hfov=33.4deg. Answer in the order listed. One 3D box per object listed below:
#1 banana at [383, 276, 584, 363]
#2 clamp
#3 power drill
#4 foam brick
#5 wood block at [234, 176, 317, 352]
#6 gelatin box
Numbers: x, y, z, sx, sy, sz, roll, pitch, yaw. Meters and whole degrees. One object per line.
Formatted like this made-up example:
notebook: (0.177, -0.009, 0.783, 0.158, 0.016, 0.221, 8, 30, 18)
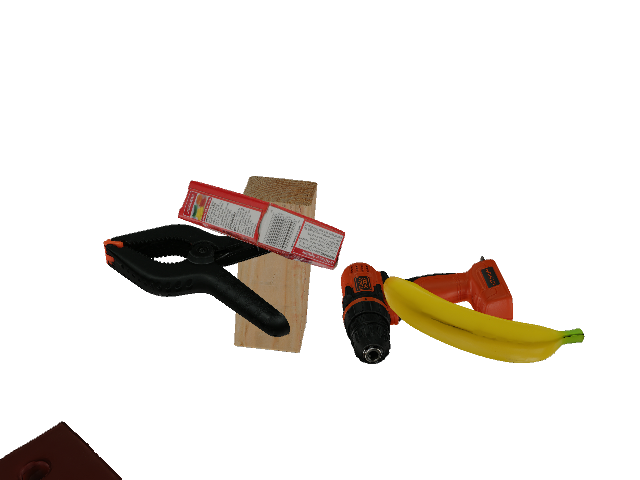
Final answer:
banana: (0.126, 0.072, 0.941, 0.198, 0.037, 0.069, 17, 14, 32)
clamp: (-0.110, 0.029, 1.034, 0.210, 0.036, 0.164, 2, 38, 3)
power drill: (0.117, 0.076, 1.204, 0.187, 0.057, 0.184, -3, 28, -2)
foam brick: (-0.113, 0.132, 0.481, 0.052, 0.051, 0.078, -31, 44, -31)
wood block: (-0.059, 0.030, 1.387, 0.090, 0.206, 0.090, 6, 23, 2)
gelatin box: (-0.038, -0.009, 0.710, 0.073, 0.030, 0.089, 18, -1, 38)
